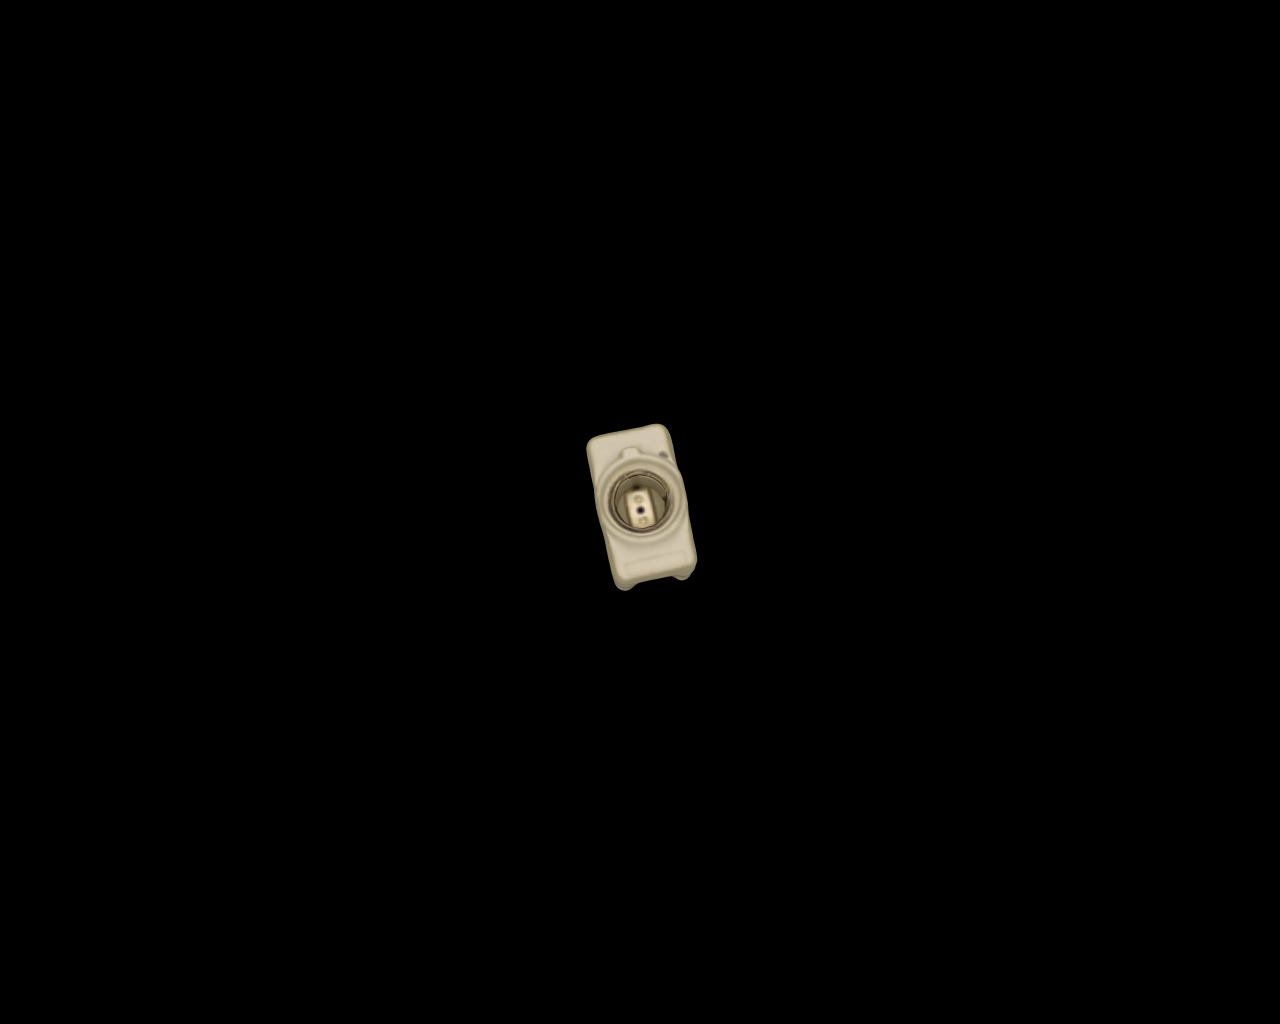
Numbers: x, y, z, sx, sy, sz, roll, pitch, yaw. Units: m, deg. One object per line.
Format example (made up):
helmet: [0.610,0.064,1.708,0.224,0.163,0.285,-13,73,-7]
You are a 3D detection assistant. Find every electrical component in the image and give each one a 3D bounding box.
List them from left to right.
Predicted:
electrical component: [0.001,-0.003,0.650,0.050,0.089,0.055,-11,-11,-2]
